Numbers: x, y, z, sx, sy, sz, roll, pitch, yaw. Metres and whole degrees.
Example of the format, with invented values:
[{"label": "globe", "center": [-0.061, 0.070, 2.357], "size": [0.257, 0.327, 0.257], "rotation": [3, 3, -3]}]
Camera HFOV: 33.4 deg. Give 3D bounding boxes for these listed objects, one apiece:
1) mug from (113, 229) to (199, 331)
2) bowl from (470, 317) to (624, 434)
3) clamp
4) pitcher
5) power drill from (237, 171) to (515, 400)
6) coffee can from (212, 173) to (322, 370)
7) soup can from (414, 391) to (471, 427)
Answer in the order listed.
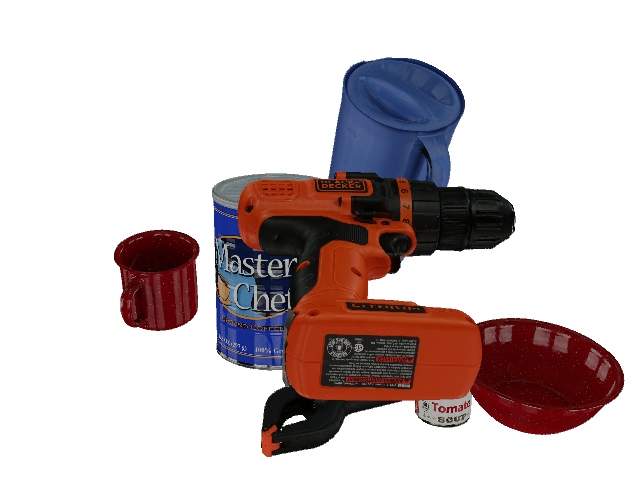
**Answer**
[{"label": "mug", "center": [-0.182, 0.052, 1.171], "size": [0.093, 0.081, 0.117], "rotation": [11, 33, 18]}, {"label": "bowl", "center": [0.205, 0.137, 1.024], "size": [0.162, 0.055, 0.162], "rotation": [4, 26, -2]}, {"label": "clamp", "center": [-0.006, 0.158, 1.086], "size": [0.171, 0.039, 0.120], "rotation": [-23, 34, -36]}, {"label": "pitcher", "center": [0.074, -0.070, 1.206], "size": [0.145, 0.243, 0.149], "rotation": [21, 44, 8]}, {"label": "power drill", "center": [0.043, 0.020, 0.645], "size": [0.184, 0.057, 0.187], "rotation": [0, 29, -4]}, {"label": "coffee can", "center": [-0.038, 0.024, 0.891], "size": [0.103, 0.140, 0.103], "rotation": [0, 17, 0]}, {"label": "soup can", "center": [0.146, 0.159, 1.255], "size": [0.068, 0.102, 0.068], "rotation": [1, 21, -1]}]
